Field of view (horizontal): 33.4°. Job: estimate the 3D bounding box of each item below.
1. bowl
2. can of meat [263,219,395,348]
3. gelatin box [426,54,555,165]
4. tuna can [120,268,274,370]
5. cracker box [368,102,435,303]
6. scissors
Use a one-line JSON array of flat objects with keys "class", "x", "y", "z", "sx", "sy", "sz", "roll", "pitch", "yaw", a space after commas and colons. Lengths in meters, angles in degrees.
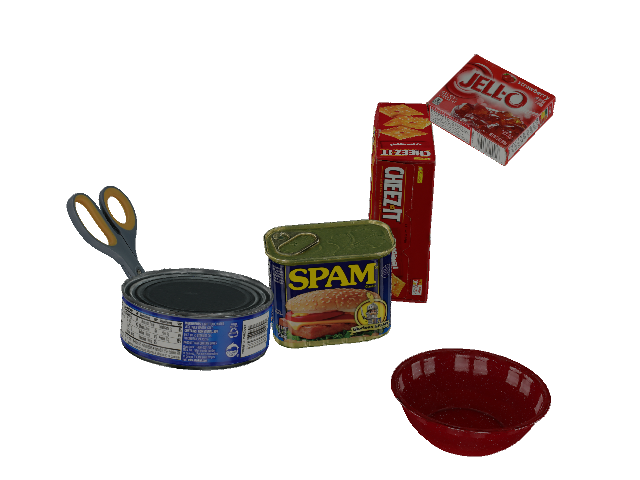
[{"class": "bowl", "x": 0.151, "y": 0.172, "z": 1.091, "sx": 0.162, "sy": 0.055, "sz": 0.162, "roll": 2, "pitch": 24, "yaw": -1}, {"class": "can of meat", "x": 0.008, "y": 0.035, "z": 0.852, "sx": 0.102, "sy": 0.084, "sz": 0.057, "roll": -4, "pitch": 29, "yaw": -6}, {"class": "gelatin box", "x": 0.151, "y": -0.118, "z": 0.948, "sx": 0.089, "sy": 0.073, "sz": 0.030, "roll": 35, "pitch": -22, "yaw": 26}, {"class": "tuna can", "x": -0.070, "y": 0.044, "z": 0.605, "sx": 0.086, "sy": 0.034, "sz": 0.086, "roll": 5, "pitch": 14, "yaw": -1}, {"class": "cracker box", "x": 0.090, "y": -0.049, "z": 1.207, "sx": 0.072, "sy": 0.164, "sz": 0.213, "roll": 2, "pitch": 23, "yaw": 4}, {"class": "scissors", "x": -0.199, "y": 0.020, "z": 1.169, "sx": 0.016, "sy": 0.201, "sz": 0.096, "roll": -28, "pitch": 20, "yaw": 33}]
